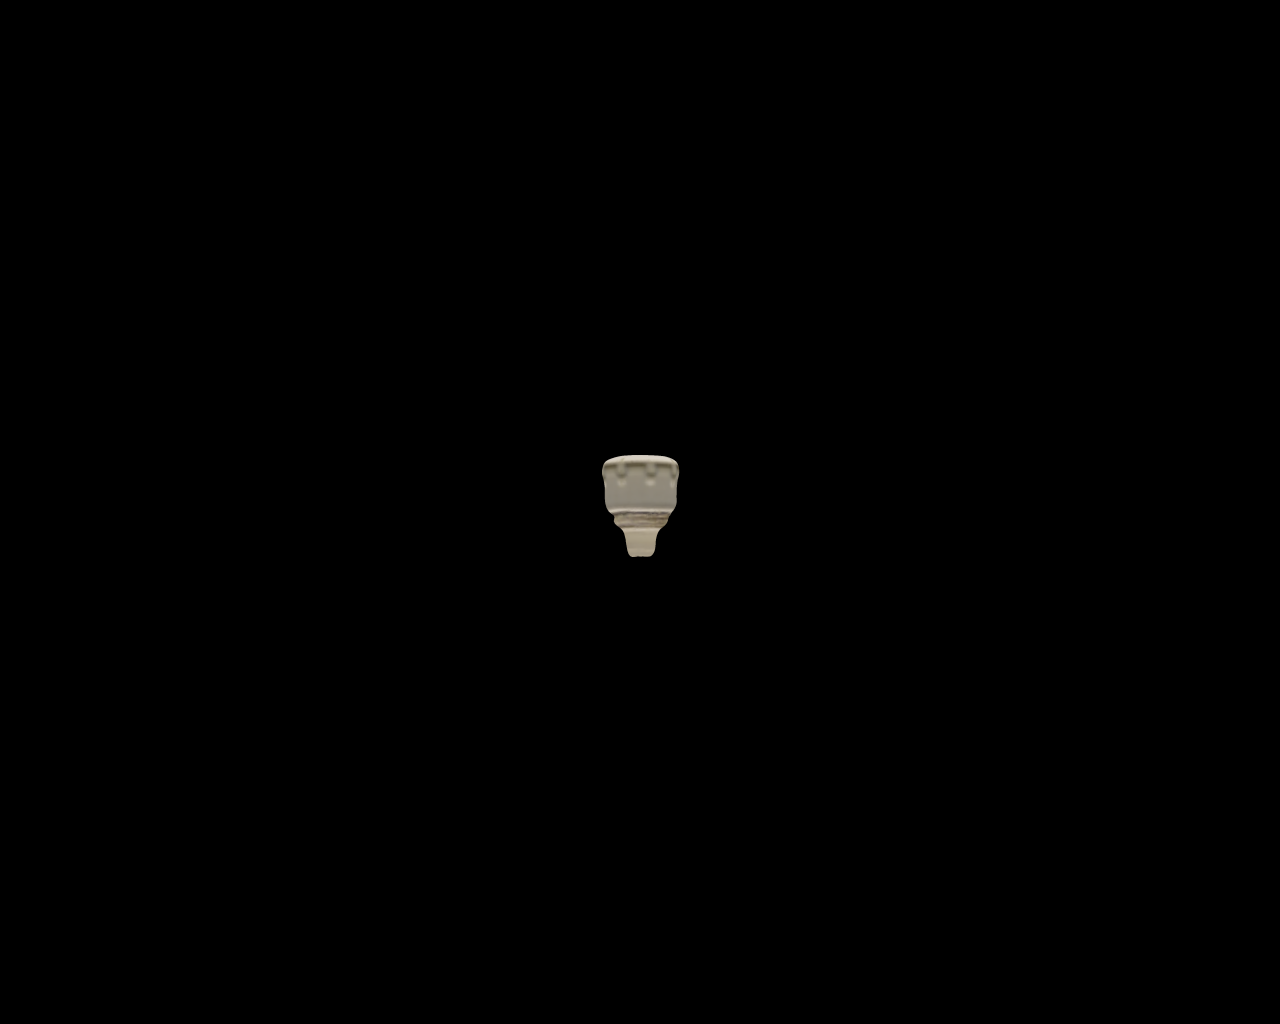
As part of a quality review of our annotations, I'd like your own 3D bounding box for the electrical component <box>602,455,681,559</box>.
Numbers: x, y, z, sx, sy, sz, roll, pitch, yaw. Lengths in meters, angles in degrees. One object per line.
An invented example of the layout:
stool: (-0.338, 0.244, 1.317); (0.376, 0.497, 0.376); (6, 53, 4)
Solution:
electrical component: (0.001, -0.003, 0.650); (0.048, 0.062, 0.048); (0, -2, 0)
